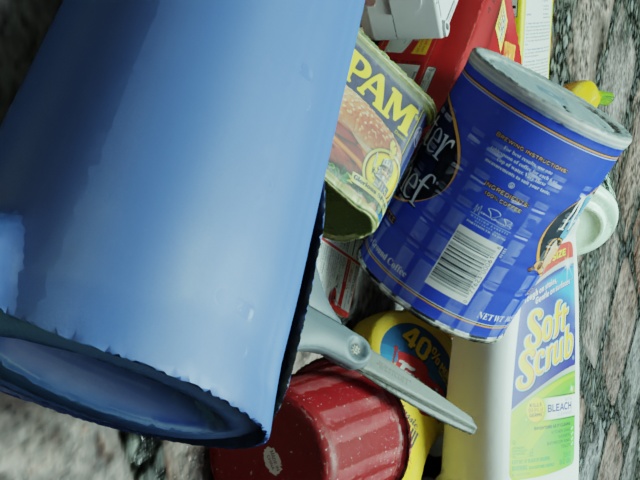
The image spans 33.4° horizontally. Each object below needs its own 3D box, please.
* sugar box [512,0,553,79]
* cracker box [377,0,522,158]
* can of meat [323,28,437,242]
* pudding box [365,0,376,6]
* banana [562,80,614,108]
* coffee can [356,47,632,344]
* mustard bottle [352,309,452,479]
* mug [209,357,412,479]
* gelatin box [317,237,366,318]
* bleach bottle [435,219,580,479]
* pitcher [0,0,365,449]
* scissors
[{"bbox_3d":[0.167,-0.215,0.903,0.093,0.048,0.176,-22,114,-61],"label":"sugar box"},{"bbox_3d":[0.098,-0.074,0.772,0.164,0.072,0.213,-66,151,-28],"label":"cracker box"},{"bbox_3d":[0.003,-0.061,0.572,0.102,0.058,0.084,40,61,-25],"label":"can of meat"},{"bbox_3d":[-0.001,-0.175,0.578,0.113,0.039,0.090,-17,113,-62],"label":"pudding box"},{"bbox_3d":[0.179,-0.050,0.805,0.069,0.037,0.197,33,69,-23],"label":"banana"},{"bbox_3d":[0.099,-0.026,0.622,0.140,0.103,0.102,-61,160,19],"label":"coffee can"},{"bbox_3d":[0.049,0.105,0.731,0.096,0.058,0.191,51,44,-18],"label":"mustard bottle"},{"bbox_3d":[-0.014,0.126,0.602,0.081,0.093,0.117,-3,130,-59],"label":"mug"},{"bbox_3d":[-0.004,0.001,0.636,0.089,0.030,0.073,34,66,-60],"label":"gelatin box"},{"bbox_3d":[0.129,0.051,0.717,0.102,0.068,0.251,-1,93,-37],"label":"bleach bottle"},{"bbox_3d":[-0.049,-0.044,0.425,0.149,0.145,0.242,126,-18,-67],"label":"pitcher"},{"bbox_3d":[0.012,0.041,0.585,0.201,0.016,0.096,19,63,-31],"label":"scissors"}]
